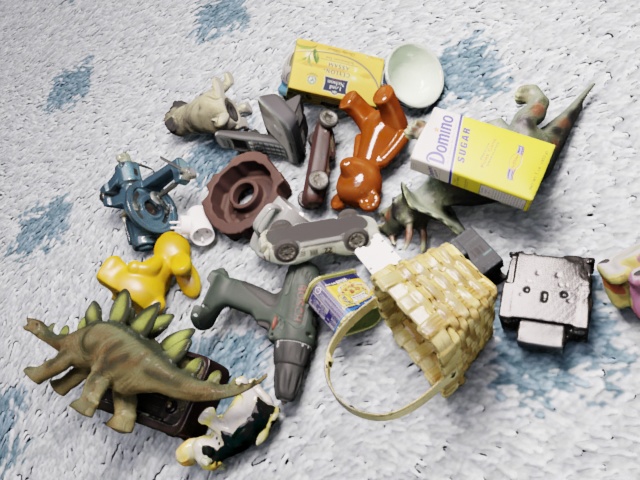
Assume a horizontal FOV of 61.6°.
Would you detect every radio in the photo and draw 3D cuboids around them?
[{"bbox_3d":[-0.278,0.245,0.905,0.230,0.073,0.131,7,65,29],"label":"radio"}]

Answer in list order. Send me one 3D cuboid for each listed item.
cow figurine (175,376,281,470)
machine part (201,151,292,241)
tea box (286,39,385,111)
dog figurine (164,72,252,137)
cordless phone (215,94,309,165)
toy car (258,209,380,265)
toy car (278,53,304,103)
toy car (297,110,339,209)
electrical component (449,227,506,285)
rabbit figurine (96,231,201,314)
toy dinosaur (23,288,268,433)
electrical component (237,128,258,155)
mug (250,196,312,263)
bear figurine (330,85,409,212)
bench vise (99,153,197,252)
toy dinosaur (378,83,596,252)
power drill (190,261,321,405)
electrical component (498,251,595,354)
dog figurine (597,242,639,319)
[{"bbox_3d":[-0.138,0.297,0.819,0.167,0.068,0.098,-47,60,-5],"label":"cow figurine"},{"bbox_3d":[-0.140,-0.082,1.036,0.179,0.056,0.179,-11,60,20],"label":"machine part"},{"bbox_3d":[0.027,-0.303,1.011,0.170,0.068,0.098,9,85,-9],"label":"tea box"},{"bbox_3d":[-0.258,-0.253,1.140,0.191,0.121,0.172,-22,20,17],"label":"dog figurine"},{"bbox_3d":[-0.120,-0.215,1.026,0.184,0.146,0.089,5,66,10],"label":"cordless phone"},{"bbox_3d":[-0.002,-0.003,0.887,0.202,0.056,0.074,-10,36,-7],"label":"toy car"},{"bbox_3d":[-0.020,-0.342,1.098,0.162,0.102,0.109,6,65,26],"label":"toy car"},{"bbox_3d":[0.001,-0.149,0.991,0.053,0.089,0.202,14,62,-8],"label":"toy car"},{"bbox_3d":[0.221,0.022,0.770,0.048,0.119,0.075,-38,52,2],"label":"electrical component"},{"bbox_3d":[-0.302,0.052,1.005,0.163,0.121,0.173,12,50,27],"label":"rabbit figurine"},{"bbox_3d":[-0.302,0.189,0.844,0.472,0.105,0.198,16,67,26],"label":"toy dinosaur"},{"bbox_3d":[-0.145,-0.198,1.123,0.063,0.021,0.094,-40,54,1],"label":"electrical component"},{"bbox_3d":[-0.078,-0.015,0.944,0.081,0.109,0.107,40,98,28],"label":"mug"},{"bbox_3d":[0.073,-0.152,0.935,0.120,0.131,0.196,10,61,48],"label":"bear figurine"},{"bbox_3d":[-0.340,-0.103,1.089,0.241,0.128,0.224,-28,61,30],"label":"bench vise"},{"bbox_3d":[0.270,-0.115,0.833,0.405,0.131,0.192,-20,68,8],"label":"toy dinosaur"},{"bbox_3d":[-0.103,0.130,0.873,0.208,0.085,0.232,8,64,23],"label":"power drill"},{"bbox_3d":[0.308,0.085,0.732,0.115,0.058,0.134,3,64,28],"label":"electrical component"},{"bbox_3d":[0.441,0.111,0.635,0.108,0.191,0.219,-26,89,6],"label":"dog figurine"}]
